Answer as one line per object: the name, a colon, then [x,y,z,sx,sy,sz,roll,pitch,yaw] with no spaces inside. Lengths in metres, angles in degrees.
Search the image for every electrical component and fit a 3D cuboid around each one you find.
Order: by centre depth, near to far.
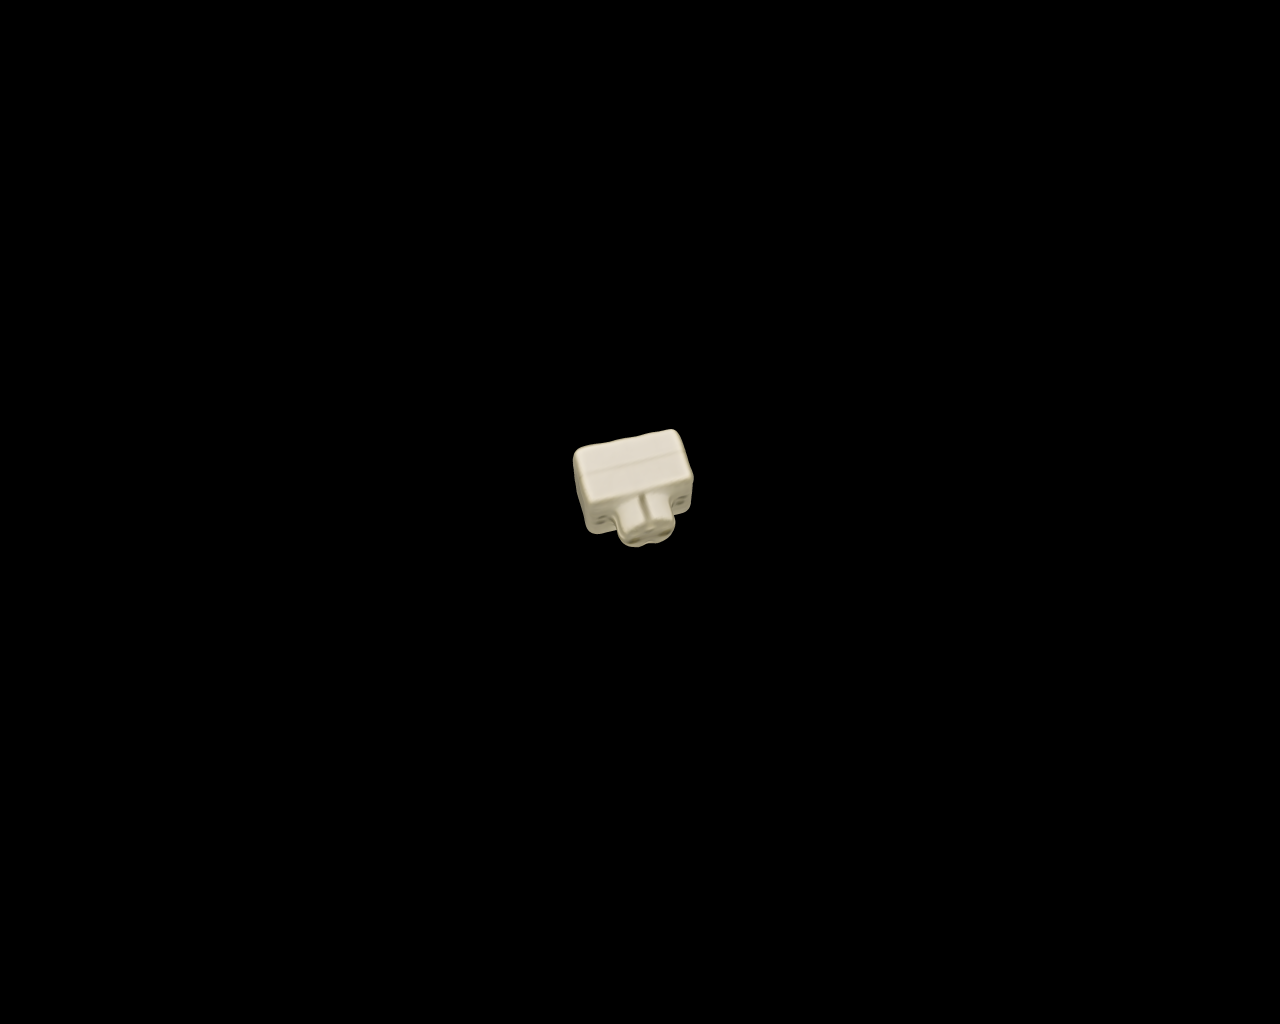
electrical component: [0.001,-0.003,0.650,0.066,0.077,0.047,-14,-26,-7]
